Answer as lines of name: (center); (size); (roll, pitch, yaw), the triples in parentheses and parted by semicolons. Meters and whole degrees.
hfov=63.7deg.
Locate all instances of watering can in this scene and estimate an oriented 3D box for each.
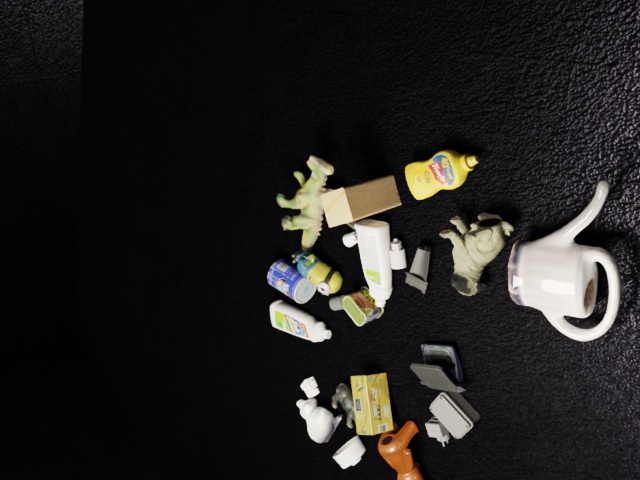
watering can: (0.509, 0.041, 1.084); (0.105, 0.344, 0.224); (-17, 16, -42)

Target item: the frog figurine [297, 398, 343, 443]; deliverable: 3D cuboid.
frog figurine: (-0.019, 0.617, 1.784); (0.160, 0.125, 0.134); (30, -34, 9)

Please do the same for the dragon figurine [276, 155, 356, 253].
dragon figurine: (0.005, -0.079, 1.577); (0.243, 0.402, 0.124); (11, 37, 37)
